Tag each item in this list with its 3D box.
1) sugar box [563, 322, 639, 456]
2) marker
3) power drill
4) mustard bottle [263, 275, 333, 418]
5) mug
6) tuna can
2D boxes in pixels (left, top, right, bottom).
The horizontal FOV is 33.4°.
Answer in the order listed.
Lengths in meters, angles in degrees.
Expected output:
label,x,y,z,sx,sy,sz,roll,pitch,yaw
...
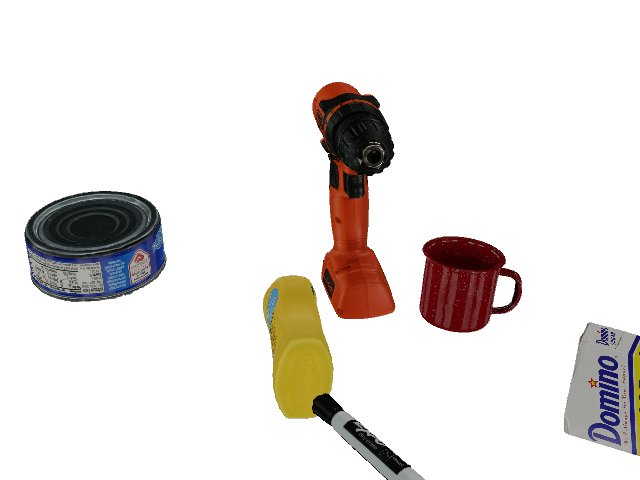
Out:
label,x,y,z,sx,sy,sz,roll,pitch,yaw
sugar box,0.291,0.135,0.862,0.176,0.093,0.048,13,25,20
marker,0.033,0.151,0.796,0.020,0.020,0.121,0,26,-41
power drill,0.032,-0.032,0.914,0.057,0.188,0.184,-4,21,-5
mustard bottle,-0.027,0.091,1.097,0.058,0.096,0.191,-2,27,-7
mug,0.169,0.052,1.205,0.117,0.081,0.093,7,24,4
tuna can,-0.142,0.002,0.672,0.086,0.034,0.086,-1,30,1
